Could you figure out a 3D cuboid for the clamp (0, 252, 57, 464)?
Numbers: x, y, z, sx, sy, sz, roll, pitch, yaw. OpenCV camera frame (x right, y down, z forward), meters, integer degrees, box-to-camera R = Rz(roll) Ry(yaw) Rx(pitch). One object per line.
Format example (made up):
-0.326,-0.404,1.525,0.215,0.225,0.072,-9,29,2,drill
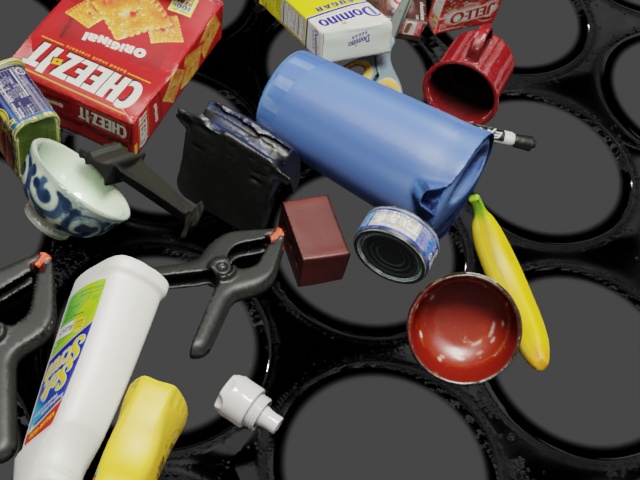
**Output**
-0.305,0.101,1.003,0.164,0.036,0.209,30,56,11,clamp

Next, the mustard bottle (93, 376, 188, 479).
-0.171,0.218,0.908,0.058,0.096,0.191,19,55,2,mustard bottle

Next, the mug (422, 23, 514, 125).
0.179,-0.201,1.246,0.093,0.117,0.081,22,50,15,mug

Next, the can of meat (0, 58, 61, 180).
-0.314,-0.124,1.118,0.057,0.102,0.084,-28,66,-27,can of meat

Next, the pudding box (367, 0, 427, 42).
0.086,-0.306,1.346,0.090,0.039,0.113,6,56,-7,pudding box

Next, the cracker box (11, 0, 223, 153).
-0.229,-0.215,1.212,0.164,0.072,0.213,24,56,8,cracker box

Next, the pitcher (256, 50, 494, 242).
0.060,-0.110,1.165,0.243,0.149,0.145,30,71,15,pitcher

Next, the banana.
0.194,0.050,1.106,0.037,0.069,0.198,-29,66,19,banana

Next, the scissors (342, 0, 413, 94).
0.090,-0.219,1.276,0.096,0.016,0.201,40,72,8,scissors

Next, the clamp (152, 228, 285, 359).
-0.097,0.047,1.073,0.171,0.039,0.120,-27,64,-21,clamp

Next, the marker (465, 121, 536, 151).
0.195,-0.123,1.241,0.121,0.020,0.020,11,54,-13,marker

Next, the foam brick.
-0.007,0.001,1.111,0.051,0.053,0.078,-10,57,-16,foam brick

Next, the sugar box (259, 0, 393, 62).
0.005,-0.271,1.269,0.093,0.048,0.176,-14,37,-23,sugar box

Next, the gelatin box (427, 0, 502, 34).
0.186,-0.299,1.338,0.089,0.073,0.030,-14,60,-19,gelatin box

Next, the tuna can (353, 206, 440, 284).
0.078,0.006,1.102,0.086,0.086,0.033,27,57,9,tuna can

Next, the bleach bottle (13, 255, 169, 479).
-0.213,0.140,0.955,0.068,0.103,0.250,35,50,-29,bleach bottle
